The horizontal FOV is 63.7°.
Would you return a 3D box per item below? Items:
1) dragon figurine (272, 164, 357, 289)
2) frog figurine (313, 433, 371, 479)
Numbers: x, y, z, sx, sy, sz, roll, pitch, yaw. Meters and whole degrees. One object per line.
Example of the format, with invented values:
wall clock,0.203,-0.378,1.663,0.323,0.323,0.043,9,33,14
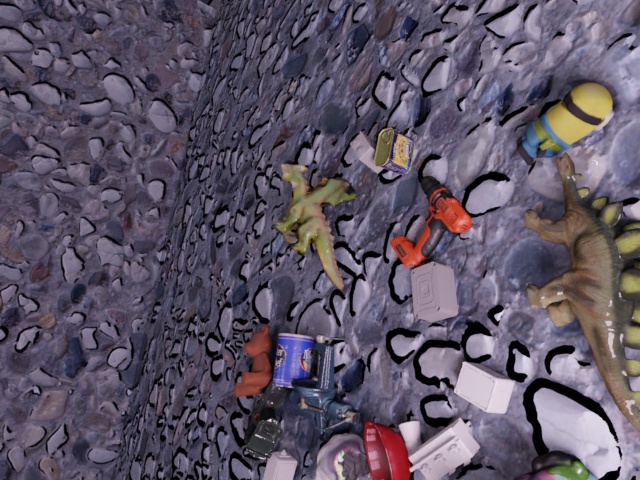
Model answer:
dragon figurine,0.005,-0.075,1.496,0.241,0.121,0.416,-49,64,10
frog figurine,0.036,0.504,1.174,0.140,0.122,0.158,-50,12,-28
